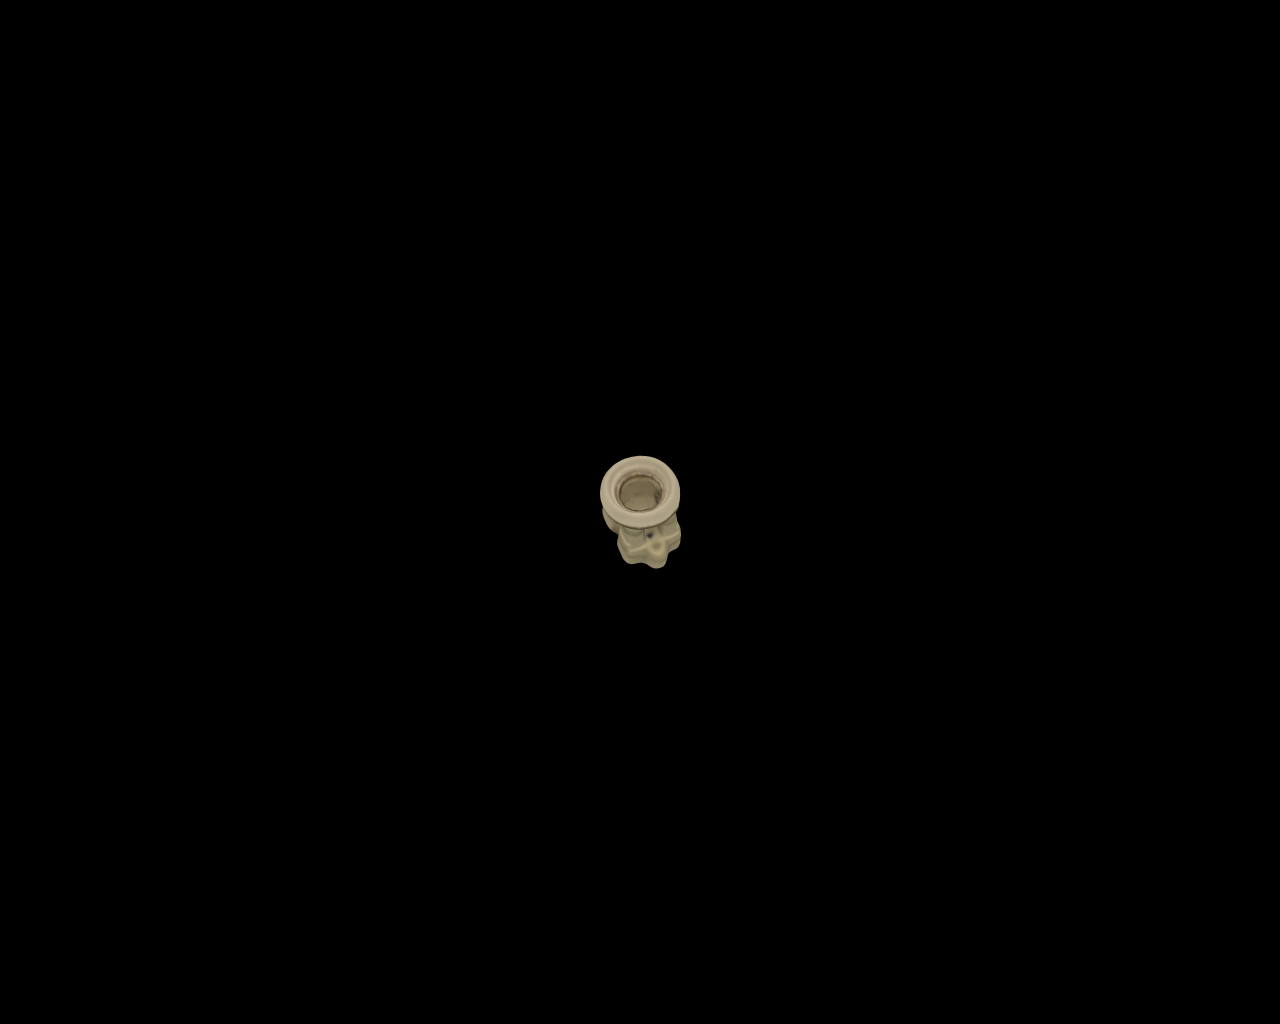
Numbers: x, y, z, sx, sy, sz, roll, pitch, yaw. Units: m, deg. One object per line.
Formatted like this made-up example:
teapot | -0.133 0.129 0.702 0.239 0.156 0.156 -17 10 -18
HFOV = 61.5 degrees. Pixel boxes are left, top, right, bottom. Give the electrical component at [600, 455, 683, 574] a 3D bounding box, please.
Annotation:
electrical component | 0.001 -0.003 0.650 0.048 0.066 0.055 -21 -28 -12
